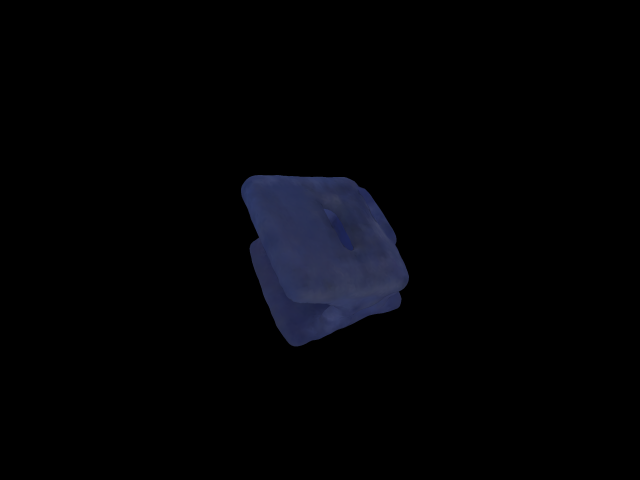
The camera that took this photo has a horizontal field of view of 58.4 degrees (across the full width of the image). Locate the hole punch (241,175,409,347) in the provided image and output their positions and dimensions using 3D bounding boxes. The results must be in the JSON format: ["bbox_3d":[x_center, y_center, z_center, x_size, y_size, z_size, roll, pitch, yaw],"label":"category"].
[{"bbox_3d":[0.004,0.001,0.400,0.101,0.091,0.108,-20,59,-12],"label":"hole punch"}]
